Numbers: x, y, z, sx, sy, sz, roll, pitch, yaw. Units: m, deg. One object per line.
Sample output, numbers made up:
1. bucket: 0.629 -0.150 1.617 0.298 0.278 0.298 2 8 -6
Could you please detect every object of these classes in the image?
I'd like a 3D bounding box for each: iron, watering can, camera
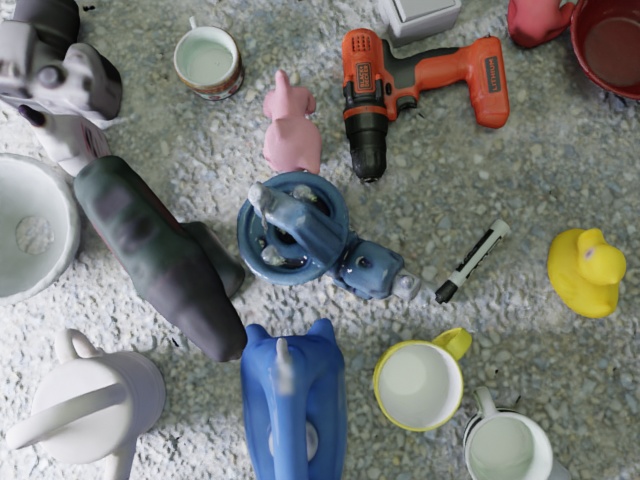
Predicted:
1. iron: -0.025 0.212 0.583 0.118 0.141 0.258 -5 83 0
2. watering can: -0.223 0.172 0.563 0.101 0.194 0.173 -45 84 -4
3. camera: -0.309 -0.219 0.658 0.143 0.101 0.137 8 83 2

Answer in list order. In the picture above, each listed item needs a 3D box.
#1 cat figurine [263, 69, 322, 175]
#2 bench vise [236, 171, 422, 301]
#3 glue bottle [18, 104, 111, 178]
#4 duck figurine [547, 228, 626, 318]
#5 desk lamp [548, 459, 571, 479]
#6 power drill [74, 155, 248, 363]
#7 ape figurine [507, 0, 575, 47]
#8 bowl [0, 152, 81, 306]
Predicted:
1. cat figurine: -0.033 -0.125 0.635 0.067 0.118 0.128 -8 83 0
2. bench vise: 0.007 -0.010 0.570 0.207 0.220 0.121 9 83 2
3. glue bottle: -0.269 -0.107 0.608 0.037 0.173 0.078 -21 83 -1
4. duck figurine: 0.302 0.034 0.628 0.077 0.086 0.104 -15 83 -1
5. desk lamp: 0.213 0.326 0.530 0.118 0.213 0.203 40 85 5
6. power drill: -0.139 0.022 0.573 0.075 0.208 0.229 -42 84 -4
7. ape figurine: 0.258 -0.273 0.662 0.078 0.092 0.076 41 85 5
8. bowl: -0.341 -0.009 0.646 0.167 0.075 0.167 0 83 1
